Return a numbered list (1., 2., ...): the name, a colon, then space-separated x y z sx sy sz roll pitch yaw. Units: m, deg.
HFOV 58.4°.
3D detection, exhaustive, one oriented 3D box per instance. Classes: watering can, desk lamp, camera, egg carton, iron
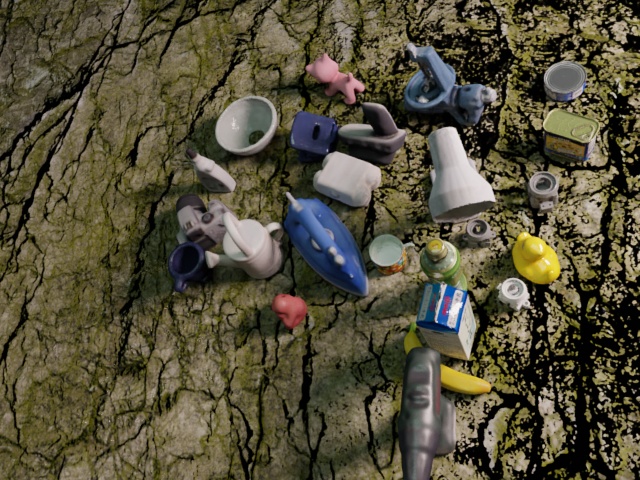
1. watering can: -0.164 0.011 1.237 0.100 0.194 0.173 38 83 30
2. desk lamp: 0.266 -0.111 1.128 0.117 0.214 0.203 -16 62 12
3. camera: -0.287 -0.058 1.367 0.143 0.101 0.136 -31 60 4
4. egg carton: 0.060 -0.136 1.298 0.150 0.070 0.107 23 76 27
5. iron: 0.011 0.004 1.208 0.118 0.142 0.257 -39 59 -1

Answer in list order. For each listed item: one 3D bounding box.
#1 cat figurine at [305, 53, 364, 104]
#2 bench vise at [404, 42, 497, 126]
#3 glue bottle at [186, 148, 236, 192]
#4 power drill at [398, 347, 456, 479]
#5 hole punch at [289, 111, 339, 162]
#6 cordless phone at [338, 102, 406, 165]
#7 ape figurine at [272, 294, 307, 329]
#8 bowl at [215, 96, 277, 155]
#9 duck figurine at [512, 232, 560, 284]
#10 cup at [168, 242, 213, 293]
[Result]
1. cat figurine: 0.034 -0.405 1.405 0.127 0.118 0.067 26 77 28
2. bench vise: 0.270 -0.348 1.234 0.207 0.220 0.121 -3 65 19
3. glue bottle: -0.271 -0.169 1.372 0.078 0.173 0.037 5 68 22
4. power drill: 0.180 0.306 0.967 0.075 0.209 0.229 -4 65 18
5. hole punch: -0.011 -0.249 1.363 0.100 0.091 0.109 2 67 21
6. cordless phone: 0.104 -0.257 1.271 0.147 0.185 0.094 10 70 24
7. ape figurine: -0.072 0.144 1.201 0.076 0.092 0.078 -15 62 13
8. bowl: -0.174 -0.275 1.444 0.167 0.075 0.167 -8 64 16
9. duck figurine: 0.409 0.029 1.086 0.077 0.086 0.104 -33 60 3
10. cup: -0.290 0.074 1.310 0.091 0.095 0.118 4 68 22
